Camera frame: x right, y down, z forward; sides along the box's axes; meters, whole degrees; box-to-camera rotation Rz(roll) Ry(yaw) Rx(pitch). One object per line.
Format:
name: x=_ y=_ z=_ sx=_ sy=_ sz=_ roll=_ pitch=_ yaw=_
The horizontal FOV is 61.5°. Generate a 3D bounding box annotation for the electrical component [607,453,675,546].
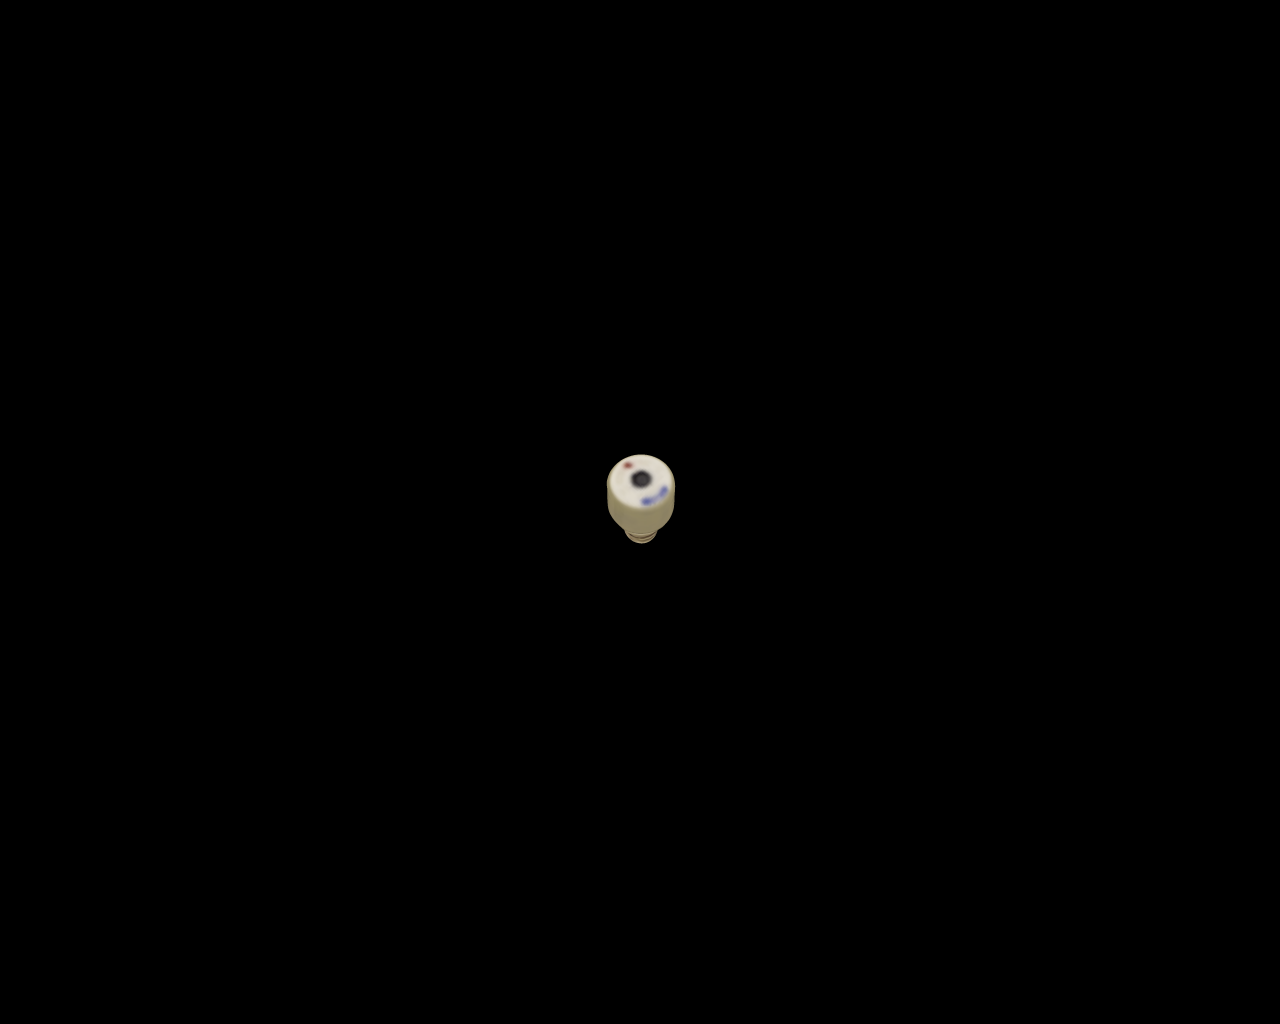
electrical component: x=0.001 y=-0.003 z=0.650 sx=0.040 sy=0.040 sz=0.078 roll=0 pitch=-30 yaw=0
